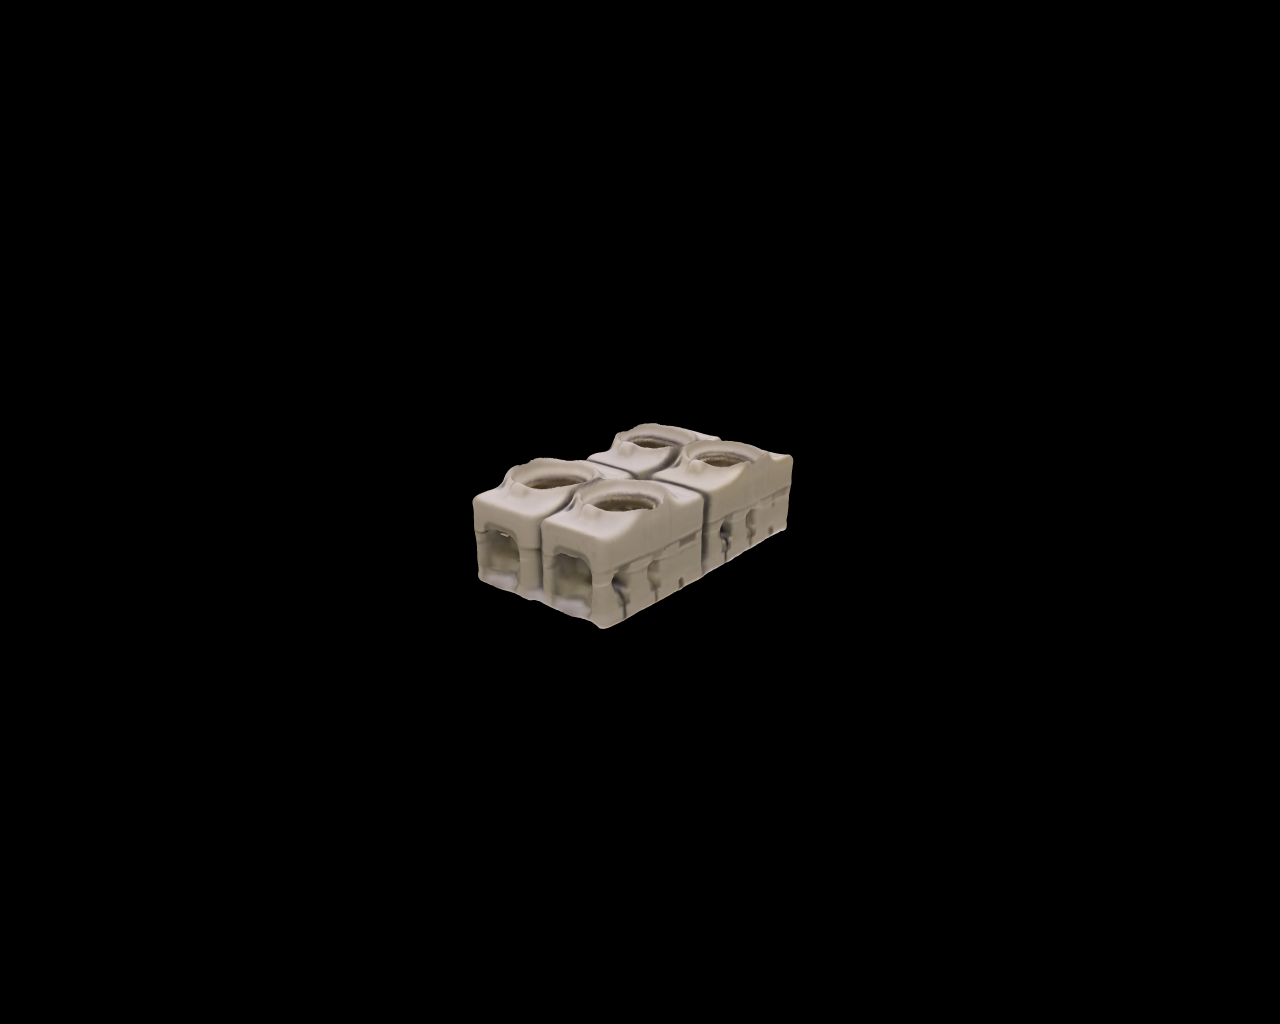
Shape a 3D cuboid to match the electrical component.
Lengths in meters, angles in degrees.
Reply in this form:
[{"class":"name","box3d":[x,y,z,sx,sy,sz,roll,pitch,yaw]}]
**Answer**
[{"class":"electrical component","box3d":[0.001,-0.003,0.650,0.105,0.060,0.186,17,28,37]}]
